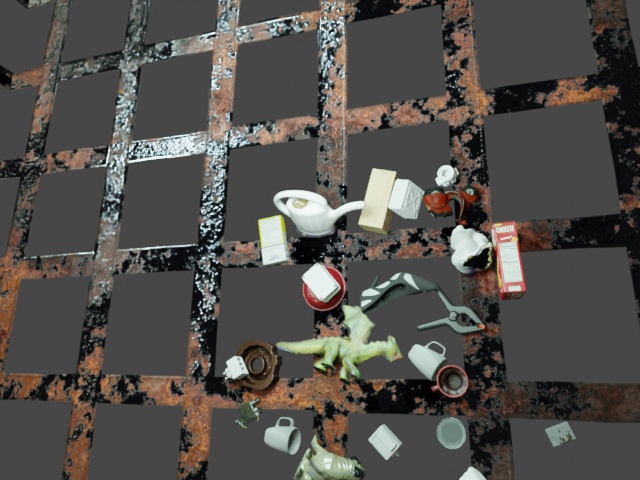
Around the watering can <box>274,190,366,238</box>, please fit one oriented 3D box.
[{"bbox_3d":[0.005,-0.090,1.796,0.348,0.219,0.106,10,61,21],"label":"watering can"}]

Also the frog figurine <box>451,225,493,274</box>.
[{"bbox_3d":[0.481,0.031,1.676,0.136,0.121,0.162,-51,30,9],"label":"frog figurine"}]

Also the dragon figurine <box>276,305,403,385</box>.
[{"bbox_3d":[0.074,0.331,1.724,0.412,0.119,0.247,20,64,21],"label":"dragon figurine"}]
